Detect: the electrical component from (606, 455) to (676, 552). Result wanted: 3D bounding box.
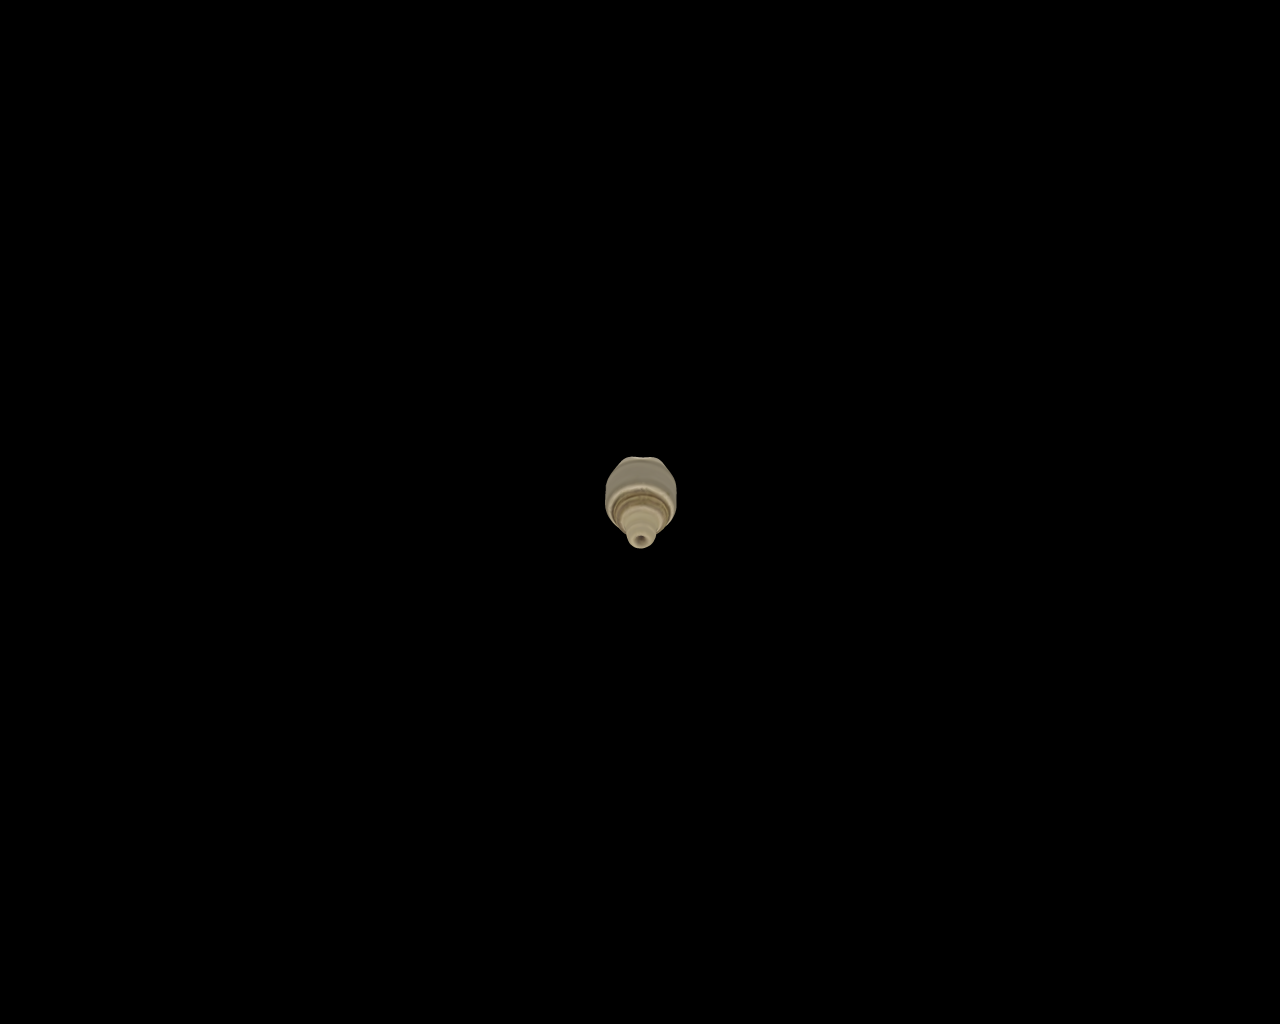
[{"bbox_3d":[0.001,-0.003,0.650,0.043,0.043,0.062,0,41,0],"label":"electrical component"}]
